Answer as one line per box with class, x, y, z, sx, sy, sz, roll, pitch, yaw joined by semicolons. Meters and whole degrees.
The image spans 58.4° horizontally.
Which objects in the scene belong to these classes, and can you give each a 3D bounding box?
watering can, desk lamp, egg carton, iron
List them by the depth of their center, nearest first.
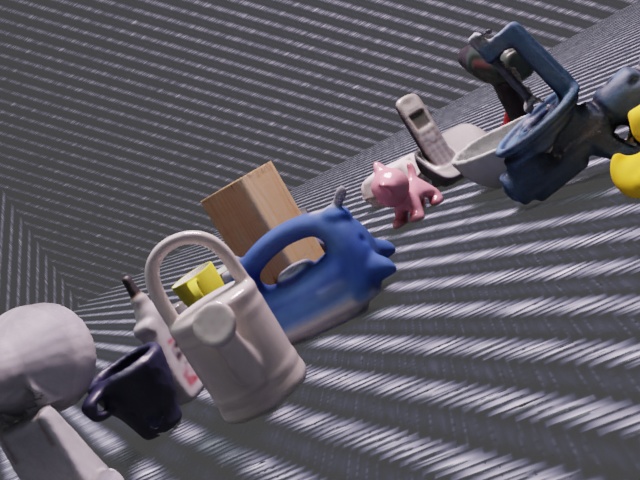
desk lamp;-0.287;0.180;0.556;0.118;0.214;0.203;-28;10;10
watering can;-0.099;0.079;0.580;0.101;0.194;0.172;-36;12;-30
iron;-0.037;0.046;0.721;0.258;0.141;0.118;-28;10;12
egg carton;0.161;-0.126;1.221;0.150;0.069;0.107;-23;12;34

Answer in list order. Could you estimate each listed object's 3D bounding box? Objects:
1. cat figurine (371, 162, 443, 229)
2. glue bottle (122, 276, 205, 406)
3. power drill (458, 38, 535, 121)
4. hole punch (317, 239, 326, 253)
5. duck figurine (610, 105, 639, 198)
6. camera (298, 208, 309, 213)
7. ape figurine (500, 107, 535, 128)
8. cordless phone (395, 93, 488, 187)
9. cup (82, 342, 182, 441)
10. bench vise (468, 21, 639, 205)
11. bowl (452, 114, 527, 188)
cat figurine;0.135;-0.088;0.964;0.067;0.118;0.128;-19;15;46
glue bottle;-0.201;0.120;0.725;0.037;0.173;0.078;-26;11;19
power drill;0.324;-0.257;1.004;0.075;0.208;0.229;-30;10;1
hole punch;0.009;0.003;0.947;0.101;0.091;0.109;-26;11;21
duck figurine;0.324;-0.093;0.547;0.078;0.086;0.104;-37;12;-35
camera;-0.081;-0.021;1.295;0.137;0.101;0.143;-30;10;1
ape figurine;0.376;-0.235;1.088;0.077;0.092;0.076;-23;12;34
cordless phone;0.232;-0.205;1.076;0.148;0.185;0.094;-34;11;-21
cup;-0.206;0.185;0.647;0.091;0.095;0.118;-25;11;25
bench vise;0.284;-0.176;0.683;0.207;0.220;0.121;-29;10;4
bowl;0.284;-0.124;0.845;0.167;0.075;0.167;-29;10;6
